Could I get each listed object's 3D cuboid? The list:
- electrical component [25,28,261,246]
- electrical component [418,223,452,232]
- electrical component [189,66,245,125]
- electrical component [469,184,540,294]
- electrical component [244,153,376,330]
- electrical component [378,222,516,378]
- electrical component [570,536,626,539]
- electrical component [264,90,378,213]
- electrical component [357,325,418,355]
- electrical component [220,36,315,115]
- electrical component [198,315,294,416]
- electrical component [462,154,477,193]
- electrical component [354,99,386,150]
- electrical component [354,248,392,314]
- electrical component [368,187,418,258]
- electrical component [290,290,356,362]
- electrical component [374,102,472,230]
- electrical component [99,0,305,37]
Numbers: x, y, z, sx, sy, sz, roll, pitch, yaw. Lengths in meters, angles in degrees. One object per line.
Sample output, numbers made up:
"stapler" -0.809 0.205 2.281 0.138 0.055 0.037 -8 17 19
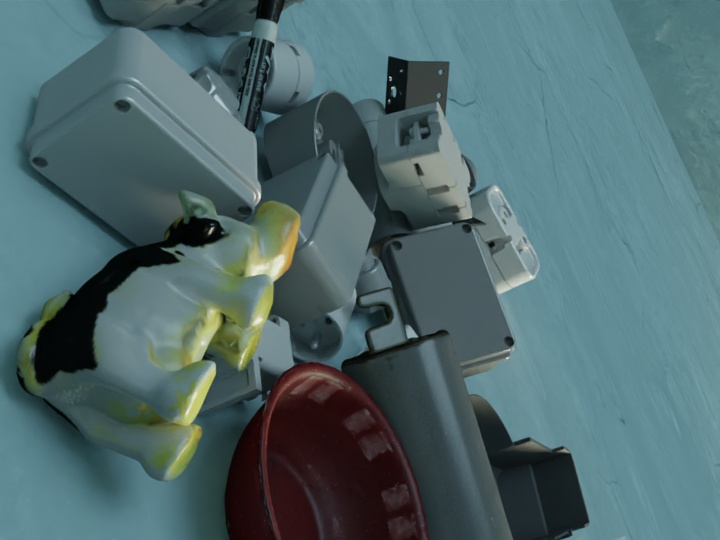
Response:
"electrical component" -0.116 -0.064 0.589 0.113 0.078 0.057 42 30 -39
"electrical component" 0.060 -0.015 0.912 0.055 0.055 0.047 26 41 -53
"electrical component" -0.096 -0.097 0.699 0.062 0.043 0.043 52 27 -26
"electrical component" 0.123 -0.026 1.035 0.095 0.059 0.053 60 25 -8
"electrical component" -0.043 -0.017 0.685 0.057 0.078 0.113 56 26 -23
"electrical component" 0.064 0.027 0.830 0.057 0.078 0.113 120 -47 -67
"electrical component" 0.161 0.237 0.809 0.108 0.108 0.060 15 47 -58
"electrical component" -0.027 -0.074 0.778 0.099 0.064 0.099 -20 90 -78
"electrical component" 0.026 0.072 0.763 0.047 0.055 0.055 57 25 -5
"electrical component" -0.069 -0.143 0.784 0.047 0.055 0.055 -4 70 -60
"electrical component" -0.070 0.043 0.616 0.064 0.042 0.081 34 39 -49
"electrical component" 0.074 -0.104 1.032 0.079 0.044 0.077 65 25 2
"electrical component" 0.011 -0.115 0.926 0.044 0.044 0.065 33 34 -48
"electrical component" 0.000 0.000 0.793 0.061 0.035 0.035 67 23 -19
"electrical component" 0.019 -0.054 0.880 0.043 0.043 0.081 27 44 -53
"electrical component" -0.025 0.021 0.723 0.043 0.043 0.081 53 27 -21
"electrical component" 0.046 -0.077 0.823 0.089 0.056 0.050 57 27 -50
"electrical component" -0.125 -0.225 0.745 0.105 0.060 0.186 65 25 2
